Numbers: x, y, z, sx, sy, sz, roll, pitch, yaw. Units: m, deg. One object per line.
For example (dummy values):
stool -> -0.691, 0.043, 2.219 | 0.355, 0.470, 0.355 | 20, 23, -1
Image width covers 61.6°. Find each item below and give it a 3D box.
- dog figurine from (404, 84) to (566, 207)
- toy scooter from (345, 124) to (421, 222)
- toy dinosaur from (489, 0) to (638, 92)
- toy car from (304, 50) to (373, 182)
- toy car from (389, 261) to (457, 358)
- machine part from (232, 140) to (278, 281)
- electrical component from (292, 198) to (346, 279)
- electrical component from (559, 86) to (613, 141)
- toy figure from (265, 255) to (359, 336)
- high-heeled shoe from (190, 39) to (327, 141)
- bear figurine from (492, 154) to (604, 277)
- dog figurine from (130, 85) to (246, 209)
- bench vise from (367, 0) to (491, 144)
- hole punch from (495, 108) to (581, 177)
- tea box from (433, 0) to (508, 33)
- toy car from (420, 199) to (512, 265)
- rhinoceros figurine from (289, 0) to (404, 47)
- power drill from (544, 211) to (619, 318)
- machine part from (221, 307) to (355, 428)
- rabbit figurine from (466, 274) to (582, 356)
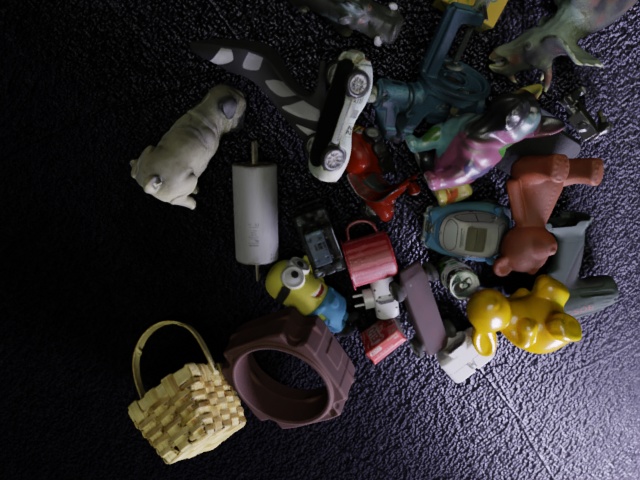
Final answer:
dog figurine -> 0.258, -0.150, 0.840 | 0.219, 0.191, 0.108 | -25, 68, 15
toy scooter -> 0.096, -0.113, 0.882 | 0.075, 0.135, 0.183 | -37, 109, -30
toy dinosaur -> 0.443, -0.408, 0.829 | 0.405, 0.131, 0.192 | -45, 119, 1
toy car -> 0.029, -0.189, 0.826 | 0.056, 0.074, 0.201 | 4, 115, -34
toy car -> 0.183, 0.124, 0.967 | 0.089, 0.053, 0.201 | -29, 117, -9
machine part -> -0.110, -0.047, 0.921 | 0.079, 0.079, 0.243 | 1, 104, -2
electrical component -> -0.002, -0.003, 0.906 | 0.058, 0.134, 0.114 | -22, 102, 4
electrical component -> 0.444, -0.211, 0.900 | 0.045, 0.078, 0.102 | -36, 97, 32
toy figure -> -0.017, 0.107, 0.961 | 0.180, 0.082, 0.089 | 42, 111, -15
high-heeled shoe -> -0.093, -0.240, 0.881 | 0.249, 0.086, 0.145 | 12, 118, 3
bear figurine -> 0.346, -0.033, 0.841 | 0.120, 0.132, 0.195 | 4, 93, -27
dog figurine -> -0.200, -0.160, 0.848 | 0.121, 0.172, 0.190 | 33, 109, -20
bench vise -> 0.179, -0.264, 0.831 | 0.224, 0.129, 0.240 | 10, 135, -12
hole punch -> 0.359, -0.163, 0.908 | 0.142, 0.092, 0.115 | 27, 132, -10
tea box -> 0.262, -0.427, 0.839 | 0.098, 0.068, 0.169 | 24, 102, -7
toy car -> 0.261, -0.015, 0.926 | 0.162, 0.103, 0.109 | 6, 103, -5
rhinoceros figurine -> 0.039, -0.364, 0.828 | 0.190, 0.112, 0.073 | 28, 100, 0
power drill -> 0.410, 0.057, 0.960 | 0.232, 0.086, 0.207 | -7, 100, 3
machine part -> -0.057, 0.231, 0.951 | 0.201, 0.087, 0.200 | -22, 111, 29
rabbit figurine -> 0.312, 0.123, 0.894 | 0.173, 0.122, 0.162 | 14, 147, -23
